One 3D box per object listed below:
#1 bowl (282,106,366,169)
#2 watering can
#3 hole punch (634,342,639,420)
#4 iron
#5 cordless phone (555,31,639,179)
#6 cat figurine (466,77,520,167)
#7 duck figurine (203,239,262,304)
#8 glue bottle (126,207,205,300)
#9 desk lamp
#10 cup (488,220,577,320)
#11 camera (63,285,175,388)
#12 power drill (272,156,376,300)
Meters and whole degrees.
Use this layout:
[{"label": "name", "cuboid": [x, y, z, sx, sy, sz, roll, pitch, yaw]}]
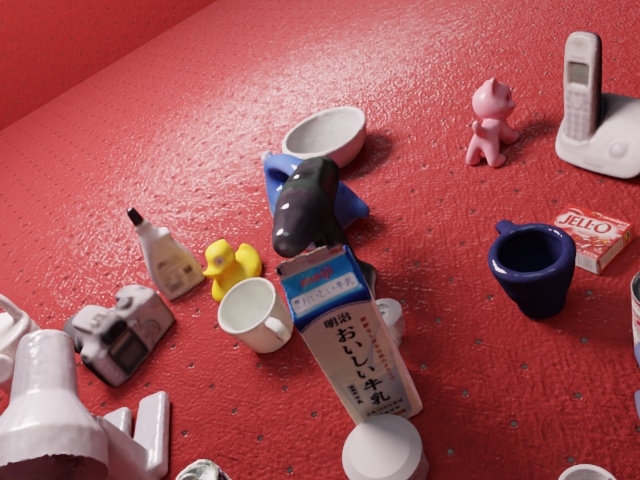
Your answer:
[{"label": "bowl", "cuboid": [0.017, -0.176, 1.074, 0.167, 0.075, 0.167, -16, 37, 13]}, {"label": "watering can", "cuboid": [-0.465, 0.154, 0.848, 0.172, 0.194, 0.101, 12, 50, 40]}, {"label": "hole punch", "cuboid": [0.324, 0.137, 0.479, 0.101, 0.091, 0.108, -12, 38, 18]}, {"label": "iron", "cuboid": [-0.041, -0.088, 0.940, 0.119, 0.142, 0.257, -39, 38, -17]}, {"label": "cordless phone", "cuboid": [0.384, -0.181, 0.762, 0.094, 0.185, 0.147, -38, 37, -16]}, {"label": "cat figurine", "cuboid": [0.270, -0.198, 0.911, 0.067, 0.118, 0.128, 7, 47, 37]}, {"label": "duck figurine", "cuboid": [-0.142, 0.037, 0.893, 0.077, 0.086, 0.105, 4, 45, 35]}, {"label": "glue bottle", "cuboid": [-0.255, 0.015, 0.913, 0.078, 0.173, 0.037, -33, 36, -10]}, {"label": "desk lamp", "cuboid": [-0.268, 0.213, 0.638, 0.118, 0.214, 0.203, -24, 36, 3]}, {"label": "cup", "cuboid": [0.239, 0.036, 0.655, 0.091, 0.095, 0.117, -26, 36, 0]}, {"label": "camera", "cuboid": [-0.323, 0.130, 0.873, 0.136, 0.101, 0.143, 6, 46, 36]}, {"label": "power drill", "cuboid": [0.007, 0.003, 0.740, 0.075, 0.209, 0.229, -14, 37, 16]}]
